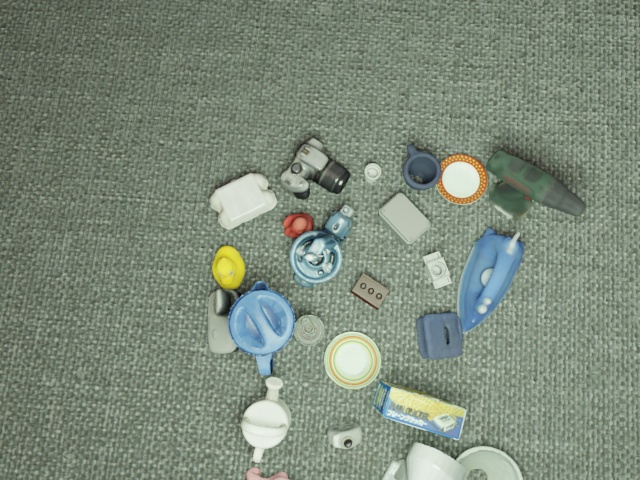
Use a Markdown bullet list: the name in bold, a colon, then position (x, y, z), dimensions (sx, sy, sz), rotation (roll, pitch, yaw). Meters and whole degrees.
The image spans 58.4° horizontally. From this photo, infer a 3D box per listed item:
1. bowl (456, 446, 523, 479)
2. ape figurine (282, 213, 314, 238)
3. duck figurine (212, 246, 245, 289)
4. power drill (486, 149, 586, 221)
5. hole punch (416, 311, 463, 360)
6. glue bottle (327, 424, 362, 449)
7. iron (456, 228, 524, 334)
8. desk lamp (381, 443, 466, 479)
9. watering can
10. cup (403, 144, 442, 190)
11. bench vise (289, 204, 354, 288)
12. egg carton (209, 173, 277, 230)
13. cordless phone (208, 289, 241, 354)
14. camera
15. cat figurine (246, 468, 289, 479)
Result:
- **bowl**: position (0.357, 0.539, 1.270), dimensions (0.167, 0.075, 0.167), rotation (0, 80, -1)
- **ape figurine**: position (-0.048, -0.034, 1.359), dimensions (0.076, 0.092, 0.078), rotation (-36, 82, -6)
- **duck figurine**: position (-0.219, 0.062, 1.343), dimensions (0.077, 0.086, 0.104), rotation (-7, 80, -2)
- **power drill**: position (0.476, -0.112, 1.321), dimensions (0.229, 0.208, 0.076), rotation (36, 81, 6)
- **hole punch**: position (0.280, 0.219, 1.319), dimensions (0.101, 0.091, 0.109), rotation (-6, 80, -2)
- **glue bottle**: position (0.056, 0.429, 1.236), dimensions (0.078, 0.173, 0.037), rotation (-7, 80, -2)
- **iron**: position (0.392, 0.097, 1.317), dimensions (0.118, 0.141, 0.258), rotation (24, 80, 4)
- **desk lamp**: position (0.201, 0.527, 1.200), dimensions (0.118, 0.213, 0.203), rotation (31, 81, 5)
- **watering can**: position (-0.118, 0.387, 1.231), dimensions (0.101, 0.194, 0.173), rotation (-9, 80, -2)
- **cup**: position (0.234, -0.168, 1.386), dimensions (0.092, 0.095, 0.118), rotation (-25, 81, -5)
- **bench vise**: position (0.000, 0.001, 1.289), dimensions (0.121, 0.220, 0.207), rotation (15, 80, 2)
- **egg carton**: position (-0.186, -0.096, 1.380), dimensions (0.150, 0.069, 0.107), rotation (-28, 81, -5)
- **cordless phone**: position (-0.217, 0.178, 1.272), dimensions (0.094, 0.185, 0.147), rotation (-5, 80, -1)
- **camera**: position (-0.006, -0.159, 1.378), dimensions (0.136, 0.101, 0.143), rotation (33, 81, 5)
- **cat figurine**: position (-0.107, 0.544, 1.242), dimensions (0.128, 0.118, 0.067), rotation (5, 80, 0)
